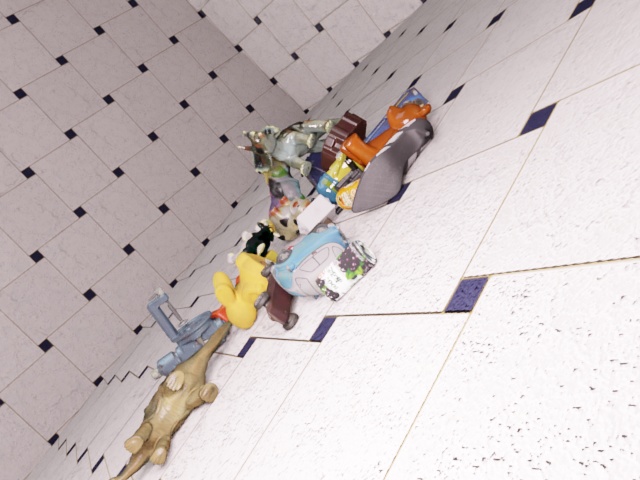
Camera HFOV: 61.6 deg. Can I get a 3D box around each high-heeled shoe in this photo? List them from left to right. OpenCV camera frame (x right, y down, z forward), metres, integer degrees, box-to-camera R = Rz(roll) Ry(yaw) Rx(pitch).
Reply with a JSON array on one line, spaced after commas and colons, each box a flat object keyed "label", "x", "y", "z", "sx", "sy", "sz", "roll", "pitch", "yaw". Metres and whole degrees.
[{"label": "high-heeled shoe", "x": 0.145, "y": -0.159, "z": 1.129, "sx": 0.249, "sy": 0.086, "sz": 0.145, "roll": -44, "pitch": 11, "yaw": 5}]

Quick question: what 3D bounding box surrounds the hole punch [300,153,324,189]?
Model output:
[{"label": "hole punch", "x": 0.016, "y": -0.215, "z": 1.593, "sx": 0.092, "sy": 0.115, "sz": 0.142, "roll": -23, "pitch": 29, "yaw": 44}]

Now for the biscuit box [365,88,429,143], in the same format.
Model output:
[{"label": "biscuit box", "x": 0.188, "y": -0.293, "z": 1.372, "sx": 0.202, "sy": 0.059, "sz": 0.063, "roll": -51, "pitch": 14, "yaw": -6}]

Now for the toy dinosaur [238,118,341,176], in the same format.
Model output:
[{"label": "toy dinosaur", "x": -0.062, "y": -0.284, "z": 1.523, "sx": 0.405, "sy": 0.192, "sz": 0.131, "roll": -35, "pitch": -44, "yaw": -51}]

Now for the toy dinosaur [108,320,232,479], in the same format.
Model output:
[{"label": "toy dinosaur", "x": -0.306, "y": 0.331, "z": 1.167, "sx": 0.471, "sy": 0.105, "sz": 0.198, "roll": -52, "pitch": 10, "yaw": -27}]

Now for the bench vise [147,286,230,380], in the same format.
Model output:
[{"label": "bench vise", "x": -0.356, "y": 0.230, "z": 1.337, "sx": 0.224, "sy": 0.240, "sz": 0.129, "roll": -33, "pitch": 11, "yaw": 0}]

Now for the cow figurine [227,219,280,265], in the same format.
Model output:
[{"label": "cow figurine", "x": -0.154, "y": 0.002, "z": 1.350, "sx": 0.098, "sy": 0.068, "sz": 0.167, "roll": -21, "pitch": 32, "yaw": 50}]

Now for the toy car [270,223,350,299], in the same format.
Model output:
[{"label": "toy car", "x": -0.002, "y": 0.051, "z": 1.011, "sx": 0.162, "sy": 0.109, "sz": 0.103, "roll": -38, "pitch": 37, "yaw": -2}]

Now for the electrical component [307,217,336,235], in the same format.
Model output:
[{"label": "electrical component", "x": -0.001, "y": -0.005, "z": 1.242, "sx": 0.102, "sy": 0.045, "sz": 0.078, "roll": -46, "pitch": -14, "yaw": 5}]

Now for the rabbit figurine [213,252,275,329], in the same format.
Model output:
[{"label": "rabbit figurine", "x": -0.167, "y": 0.124, "z": 1.236, "sx": 0.173, "sy": 0.162, "sz": 0.122, "roll": -64, "pitch": 24, "yaw": 13}]

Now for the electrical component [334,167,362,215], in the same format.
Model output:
[{"label": "electrical component", "x": 0.066, "y": -0.122, "z": 1.329, "sx": 0.119, "sy": 0.047, "sz": 0.075, "roll": -46, "pitch": 14, "yaw": 5}]

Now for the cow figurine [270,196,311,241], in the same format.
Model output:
[{"label": "cow figurine", "x": -0.068, "y": -0.052, "z": 1.420, "sx": 0.085, "sy": 0.127, "sz": 0.195, "roll": -57, "pitch": 7, "yaw": -29}]

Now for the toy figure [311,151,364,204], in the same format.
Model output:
[{"label": "toy figure", "x": 0.051, "y": -0.157, "z": 1.397, "sx": 0.180, "sy": 0.089, "sz": 0.082, "roll": -57, "pitch": 18, "yaw": 3}]

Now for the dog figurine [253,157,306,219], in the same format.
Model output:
[{"label": "dog figurine", "x": -0.124, "y": -0.135, "z": 1.564, "sx": 0.191, "sy": 0.219, "sz": 0.108, "roll": -48, "pitch": 0, "yaw": 3}]

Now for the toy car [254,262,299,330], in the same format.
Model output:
[{"label": "toy car", "x": -0.086, "y": 0.114, "z": 1.092, "sx": 0.053, "sy": 0.089, "sz": 0.202, "roll": -45, "pitch": 17, "yaw": 18}]

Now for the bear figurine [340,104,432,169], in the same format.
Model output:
[{"label": "bear figurine", "x": 0.155, "y": -0.251, "z": 1.237, "sx": 0.196, "sy": 0.132, "sz": 0.120, "roll": -55, "pitch": 7, "yaw": 4}]

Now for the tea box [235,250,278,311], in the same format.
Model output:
[{"label": "tea box", "x": -0.159, "y": 0.111, "z": 1.356, "sx": 0.169, "sy": 0.068, "sz": 0.098, "roll": -55, "pitch": 16, "yaw": -19}]

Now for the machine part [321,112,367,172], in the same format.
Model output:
[{"label": "machine part", "x": 0.069, "y": -0.261, "z": 1.485, "sx": 0.179, "sy": 0.056, "sz": 0.179, "roll": -50, "pitch": -20, "yaw": -27}]
